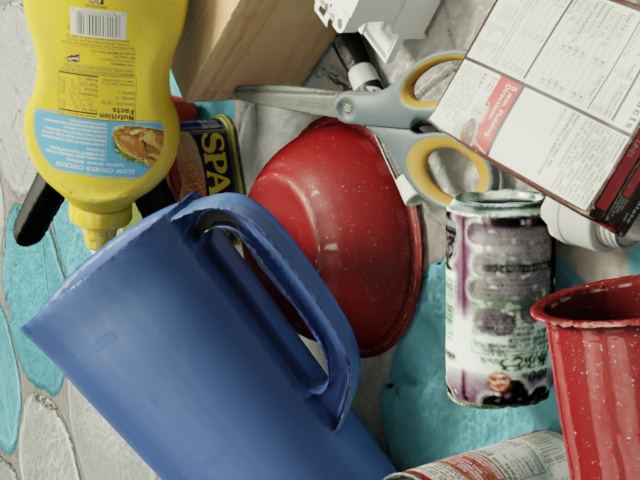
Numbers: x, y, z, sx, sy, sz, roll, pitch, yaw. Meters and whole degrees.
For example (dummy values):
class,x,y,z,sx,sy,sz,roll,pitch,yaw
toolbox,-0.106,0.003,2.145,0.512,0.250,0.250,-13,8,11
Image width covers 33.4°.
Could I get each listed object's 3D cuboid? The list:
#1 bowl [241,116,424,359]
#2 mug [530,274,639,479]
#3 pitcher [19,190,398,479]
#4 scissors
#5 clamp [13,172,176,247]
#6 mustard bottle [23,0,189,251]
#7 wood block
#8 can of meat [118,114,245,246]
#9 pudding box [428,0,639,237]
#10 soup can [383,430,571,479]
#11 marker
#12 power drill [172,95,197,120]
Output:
class,x,y,z,sx,sy,sz,roll,pitch,yaw
bowl,-0.004,0.001,0.683,0.162,0.055,0.162,18,112,53
mug,0.152,0.061,0.444,0.117,0.093,0.081,-7,97,20
pitcher,-0.048,0.094,0.642,0.243,0.145,0.149,51,165,-6
scissors,0.028,-0.058,0.614,0.202,0.016,0.096,-6,96,42
clamp,-0.146,-0.086,0.746,0.165,0.036,0.210,11,96,34
mustard bottle,-0.135,-0.082,0.666,0.058,0.096,0.192,-90,6,-65
wood block,-0.023,-0.181,0.640,0.206,0.090,0.091,-50,56,48
can of meat,-0.107,-0.040,0.802,0.058,0.083,0.102,-10,88,57
pudding box,0.112,-0.066,0.482,0.114,0.039,0.090,38,102,44
soup can,0.086,0.138,0.534,0.069,0.102,0.068,18,112,54
marker,0.036,-0.076,0.637,0.020,0.020,0.121,-49,57,49
power drill,-0.167,-0.128,0.898,0.188,0.057,0.185,50,139,42
